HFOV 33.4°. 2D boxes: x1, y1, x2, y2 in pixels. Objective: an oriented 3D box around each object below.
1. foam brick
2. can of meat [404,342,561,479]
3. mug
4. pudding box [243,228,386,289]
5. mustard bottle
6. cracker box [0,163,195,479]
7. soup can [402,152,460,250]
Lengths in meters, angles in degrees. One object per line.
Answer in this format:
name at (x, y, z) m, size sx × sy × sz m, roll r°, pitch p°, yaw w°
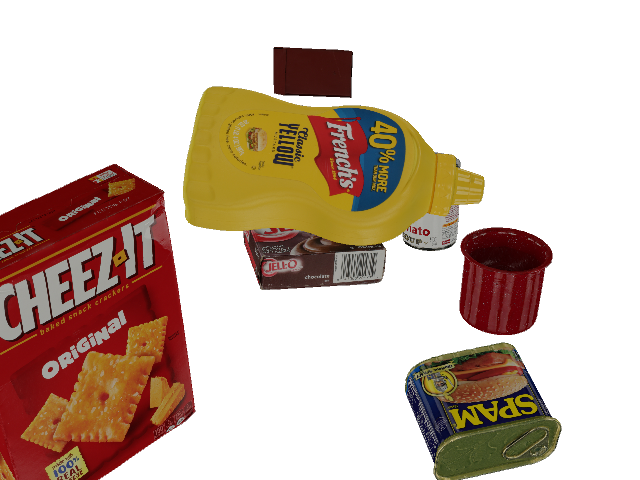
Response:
foam brick at (-0.009, -0.184, 1.167) m, size 0.078 × 0.051 × 0.053 m, roll 0°, pitch 11°, yaw -16°
can of meat at (0.125, 0.133, 0.844) m, size 0.102 × 0.057 × 0.084 m, roll -10°, pitch 44°, yaw -11°
mug at (0.184, 0.038, 1.111) m, size 0.093 × 0.081 × 0.117 m, roll -5°, pitch 31°, yaw -12°
pudding box at (-0.007, 0.006, 0.952) m, size 0.113 × 0.039 × 0.090 m, roll -1°, pitch 27°, yaw -14°
mustard bottle at (0.011, -0.045, 0.699) m, size 0.191 × 0.096 × 0.058 m, roll 7°, pitch -31°, yaw 1°
cracker box at (-0.180, 0.076, 0.780) m, size 0.072 × 0.214 × 0.163 m, roll 26°, pitch 42°, yaw 37°
soup can at (0.133, -0.047, 1.285) m, size 0.068 × 0.102 × 0.068 m, roll -1°, pitch 26°, yaw 0°
